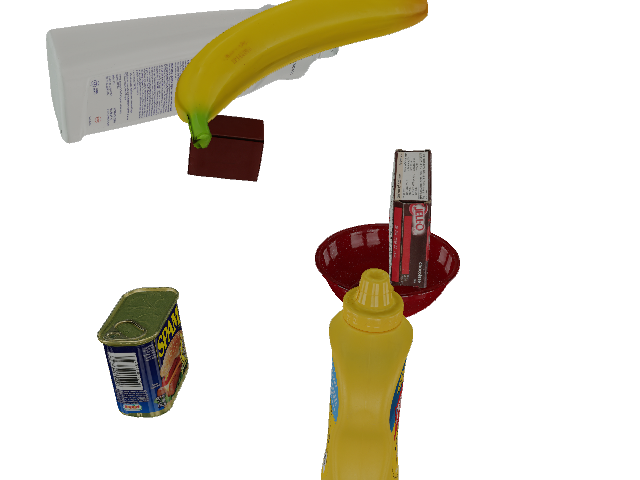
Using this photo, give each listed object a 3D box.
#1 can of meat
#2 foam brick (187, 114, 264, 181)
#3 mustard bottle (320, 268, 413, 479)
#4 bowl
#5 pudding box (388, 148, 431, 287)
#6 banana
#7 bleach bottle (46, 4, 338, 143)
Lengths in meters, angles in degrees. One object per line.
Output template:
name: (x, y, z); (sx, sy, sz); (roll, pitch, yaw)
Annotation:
can of meat: (-0.161, 0.104, 0.995); (0.057, 0.084, 0.102); (-2, 25, 10)
foam brick: (-0.101, -0.101, 1.151); (0.078, 0.051, 0.053); (6, 31, -5)
mustard bottle: (0.032, 0.105, 0.753); (0.058, 0.192, 0.096); (5, 31, 5)
bowl: (0.074, 0.042, 1.199); (0.162, 0.055, 0.162); (0, 30, 0)
pudding box: (0.084, -0.023, 0.992); (0.039, 0.090, 0.113); (3, 30, 2)
banana: (-0.021, -0.117, 0.661); (0.197, 0.070, 0.037); (-36, -25, -27)
bleach bottle: (-0.107, -0.153, 0.933); (0.250, 0.068, 0.103); (-11, -30, -17)
